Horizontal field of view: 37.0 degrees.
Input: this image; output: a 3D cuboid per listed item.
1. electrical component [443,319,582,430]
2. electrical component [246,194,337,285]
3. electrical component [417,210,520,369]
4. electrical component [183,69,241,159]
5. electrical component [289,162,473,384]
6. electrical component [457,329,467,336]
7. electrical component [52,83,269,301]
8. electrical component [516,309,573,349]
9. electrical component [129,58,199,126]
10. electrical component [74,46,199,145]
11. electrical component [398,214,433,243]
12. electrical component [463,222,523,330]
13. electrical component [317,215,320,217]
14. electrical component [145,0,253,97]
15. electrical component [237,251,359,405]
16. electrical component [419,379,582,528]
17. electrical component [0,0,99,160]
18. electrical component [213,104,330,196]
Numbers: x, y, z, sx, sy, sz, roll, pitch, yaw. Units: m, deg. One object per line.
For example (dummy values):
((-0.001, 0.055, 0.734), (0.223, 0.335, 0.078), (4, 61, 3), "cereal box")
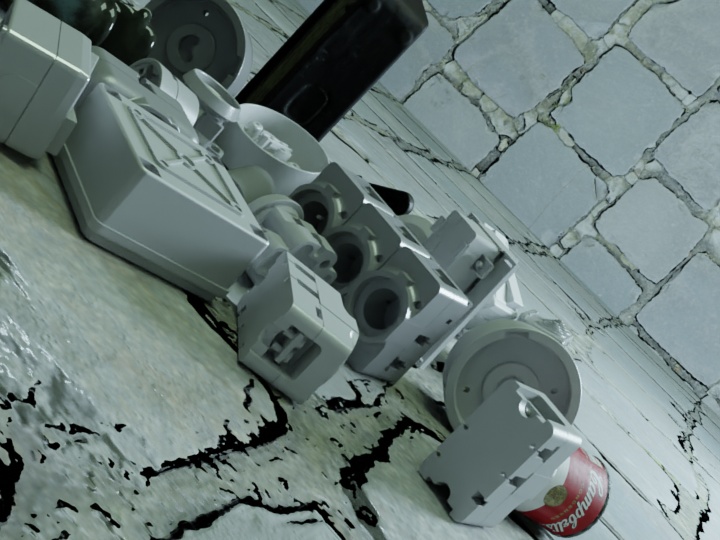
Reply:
((0.117, 0.091, 0.864), (0.108, 0.108, 0.060), (41, 6, -10), "electrical component")
((-0.058, -0.017, 0.776), (0.078, 0.058, 0.057), (26, 24, -55), "electrical component")
((0.067, 0.013, 0.922), (0.063, 0.121, 0.078), (29, 19, -42), "electrical component")
((-0.138, -0.131, 0.902), (0.078, 0.057, 0.058), (41, 12, -12), "electrical component")
((0.000, 0.000, 0.825), (0.150, 0.089, 0.062), (51, 14, 31), "electrical component")
((0.122, 0.055, 1.131), (0.083, 0.047, 0.075), (30, 18, -48), "electrical component")
((-0.125, -0.048, 0.666), (0.109, 0.056, 0.108), (32, 17, -43), "electrical component")
((0.158, 0.088, 1.016), (0.048, 0.099, 0.100), (32, 9, 15), "electrical component")
((-0.159, -0.129, 0.838), (0.047, 0.055, 0.055), (35, 14, -49), "electrical component")
((-0.161, -0.101, 0.736), (0.095, 0.053, 0.059), (33, 16, -40), "electrical component")
((0.050, -0.009, 1.041), (0.080, 0.080, 0.051), (51, 9, 32), "electrical component")
((0.108, -0.001, 0.986), (0.062, 0.061, 0.096), (28, 53, -58), "electrical component")
((-0.016, -0.046, 0.992), (0.081, 0.064, 0.042), (44, 13, 1), "electrical component")
((-0.150, -0.199, 0.987), (0.108, 0.108, 0.060), (45, 6, 5), "electrical component")
((-0.039, 0.037, 0.670), (0.056, 0.050, 0.089), (39, 13, -20), "electrical component")
((0.095, 0.123, 0.712), (0.056, 0.089, 0.050), (27, 20, -53), "electrical component")
((-0.195, -0.116, 0.641), (0.061, 0.061, 0.096), (29, 17, -25), "electrical component")
((-0.083, -0.105, 0.975), (0.099, 0.064, 0.099), (41, 12, -11), "electrical component")
